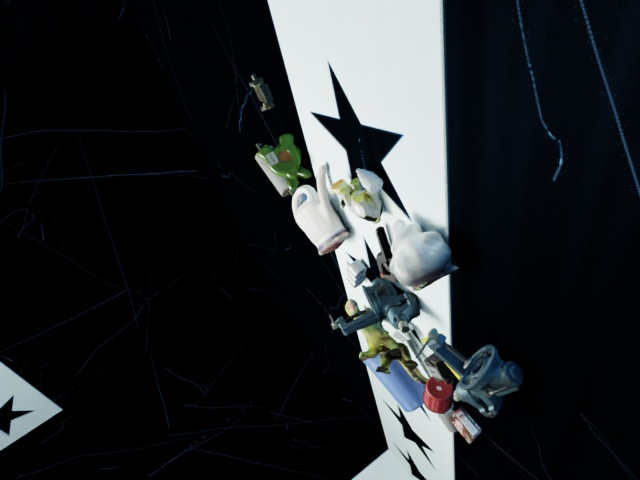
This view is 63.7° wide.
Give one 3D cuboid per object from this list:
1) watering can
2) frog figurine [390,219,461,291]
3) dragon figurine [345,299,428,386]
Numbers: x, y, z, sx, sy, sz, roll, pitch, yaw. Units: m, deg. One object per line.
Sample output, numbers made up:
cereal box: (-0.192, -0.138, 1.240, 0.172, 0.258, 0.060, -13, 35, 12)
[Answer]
watering can: (0.005, -0.079, 1.560, 0.225, 0.105, 0.342, 55, 155, 6)
frog figurine: (0.202, 0.020, 1.102, 0.135, 0.123, 0.161, -42, 69, 41)
dragon figurine: (0.215, 0.315, 1.675, 0.405, 0.121, 0.248, 40, -157, -34)
